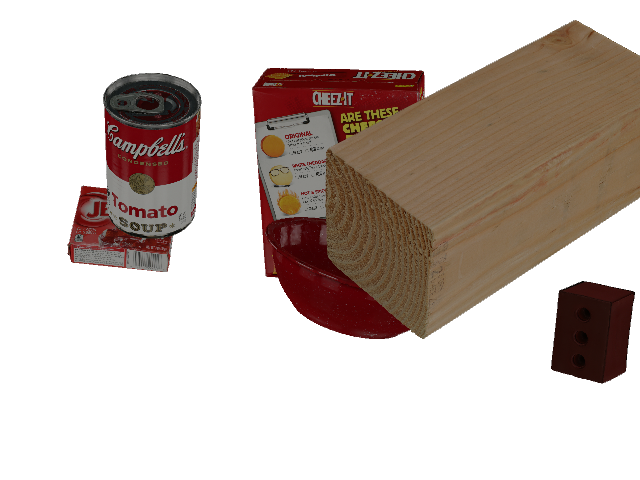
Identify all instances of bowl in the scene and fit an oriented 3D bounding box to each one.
[{"bbox_3d":[0.028,0.035,0.851,0.162,0.055,0.162,14,16,-4],"label":"bowl"}]

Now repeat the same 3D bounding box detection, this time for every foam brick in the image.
[{"bbox_3d":[0.244,0.082,0.959,0.053,0.078,0.051,12,17,37],"label":"foam brick"}]

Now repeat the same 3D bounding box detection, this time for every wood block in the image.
[{"bbox_3d":[0.110,-0.042,0.645,0.205,0.090,0.091,-30,50,-26],"label":"wood block"}]

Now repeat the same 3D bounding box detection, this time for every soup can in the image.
[{"bbox_3d":[-0.122,-0.061,0.774,0.068,0.102,0.068,5,40,-4],"label":"soup can"}]

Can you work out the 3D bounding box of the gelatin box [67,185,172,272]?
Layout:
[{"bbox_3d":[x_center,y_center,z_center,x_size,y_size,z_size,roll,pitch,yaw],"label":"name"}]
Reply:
[{"bbox_3d":[-0.177,-0.012,0.960,0.089,0.073,0.030,6,-43,-6],"label":"gelatin box"}]

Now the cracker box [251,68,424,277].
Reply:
[{"bbox_3d":[0.023,-0.065,1.085,0.164,0.214,0.072,3,29,10],"label":"cracker box"}]
